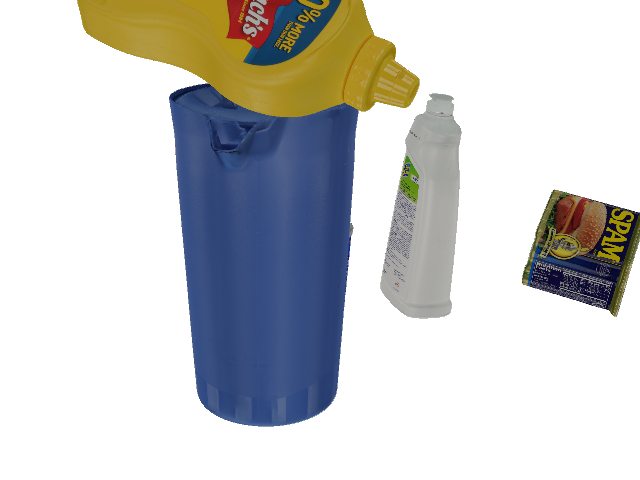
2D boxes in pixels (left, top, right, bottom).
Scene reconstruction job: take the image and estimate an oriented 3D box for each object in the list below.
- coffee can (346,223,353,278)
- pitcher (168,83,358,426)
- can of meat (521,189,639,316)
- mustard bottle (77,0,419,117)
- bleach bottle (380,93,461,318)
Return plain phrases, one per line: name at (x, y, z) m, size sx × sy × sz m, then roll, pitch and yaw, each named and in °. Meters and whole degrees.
coffee can at (-0.025, 0.048, 1.050) m, size 0.103 × 0.140 × 0.103 m, roll 5°, pitch 15°, yaw -2°
pitcher at (-0.036, 0.004, 0.791) m, size 0.149 × 0.243 × 0.145 m, roll -10°, pitch 22°, yaw -29°
can of meat at (0.229, 0.007, 0.923) m, size 0.084 × 0.057 × 0.102 m, roll 17°, pitch 45°, yaw 16°
mustard bottle at (-0.033, -0.121, 0.599) m, size 0.192 × 0.096 × 0.058 m, roll 27°, pitch -28°, yaw 12°
bleach bottle at (0.126, -0.043, 1.241) m, size 0.068 × 0.251 × 0.103 m, roll -1°, pitch 22°, yaw -22°
